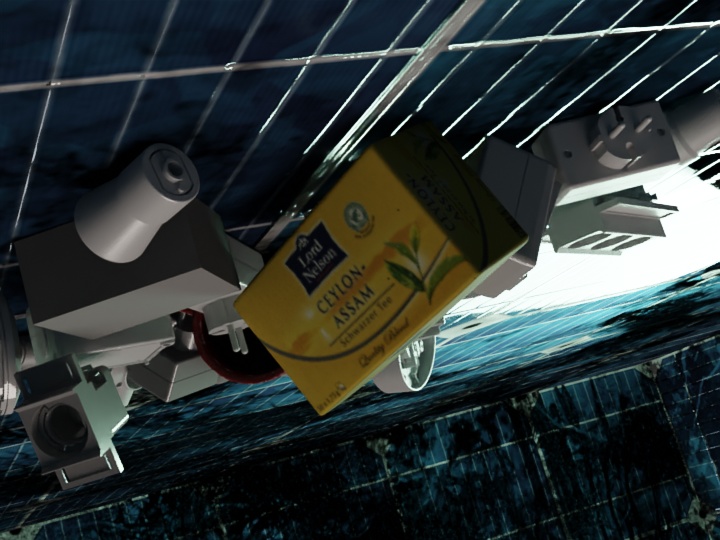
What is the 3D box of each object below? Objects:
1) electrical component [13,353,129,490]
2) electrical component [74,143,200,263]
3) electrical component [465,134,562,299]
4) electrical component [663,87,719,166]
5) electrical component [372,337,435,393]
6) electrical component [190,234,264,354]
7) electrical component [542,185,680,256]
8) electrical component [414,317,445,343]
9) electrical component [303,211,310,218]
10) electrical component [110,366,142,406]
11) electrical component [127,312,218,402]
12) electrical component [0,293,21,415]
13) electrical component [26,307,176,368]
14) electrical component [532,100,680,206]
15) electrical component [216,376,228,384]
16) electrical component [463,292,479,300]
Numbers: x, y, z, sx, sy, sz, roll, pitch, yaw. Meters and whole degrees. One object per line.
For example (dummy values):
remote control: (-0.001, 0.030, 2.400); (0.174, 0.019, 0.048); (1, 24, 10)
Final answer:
electrical component: (-0.181, 0.092, 0.684); (0.042, 0.081, 0.064); (-18, -171, 10)
electrical component: (-0.114, -0.037, 0.563); (0.044, 0.044, 0.065); (-3, 157, -47)
electrical component: (0.090, -0.038, 0.703); (0.061, 0.096, 0.061); (23, 151, -11)
electrical component: (0.233, -0.100, 0.745); (0.046, 0.040, 0.040); (-32, 162, 30)
electrical component: (0.046, 0.085, 1.178); (0.064, 0.099, 0.099); (-15, 169, 26)
electrical component: (-0.094, 0.023, 0.765); (0.047, 0.075, 0.083); (-19, 167, 9)
electrical component: (0.191, -0.049, 0.854); (0.079, 0.063, 0.121); (-25, 165, 34)
electrical component: (0.036, 0.050, 1.086); (0.062, 0.061, 0.096); (-11, 166, -24)
electrical component: (0.008, -0.031, 0.741); (0.081, 0.042, 0.064); (-19, 169, 17)
electrical component: (-0.209, 0.091, 0.925); (0.044, 0.079, 0.077); (27, -173, 25)
electrical component: (-0.148, 0.060, 0.898); (0.066, 0.047, 0.076); (-16, 128, -58)
electrical component: (-0.252, 0.056, 0.700); (0.051, 0.080, 0.080); (-5, 163, -27)
electrical component: (-0.174, 0.034, 0.741); (0.096, 0.061, 0.062); (-8, 165, -32)
electrical component: (0.168, -0.084, 0.709); (0.083, 0.047, 0.075); (-14, 167, -12)
electrical component: (-0.128, 0.080, 1.044); (0.077, 0.043, 0.079); (-24, 166, 32)
electrical component: (0.097, -0.009, 0.919); (0.058, 0.057, 0.078); (-13, 167, -18)
